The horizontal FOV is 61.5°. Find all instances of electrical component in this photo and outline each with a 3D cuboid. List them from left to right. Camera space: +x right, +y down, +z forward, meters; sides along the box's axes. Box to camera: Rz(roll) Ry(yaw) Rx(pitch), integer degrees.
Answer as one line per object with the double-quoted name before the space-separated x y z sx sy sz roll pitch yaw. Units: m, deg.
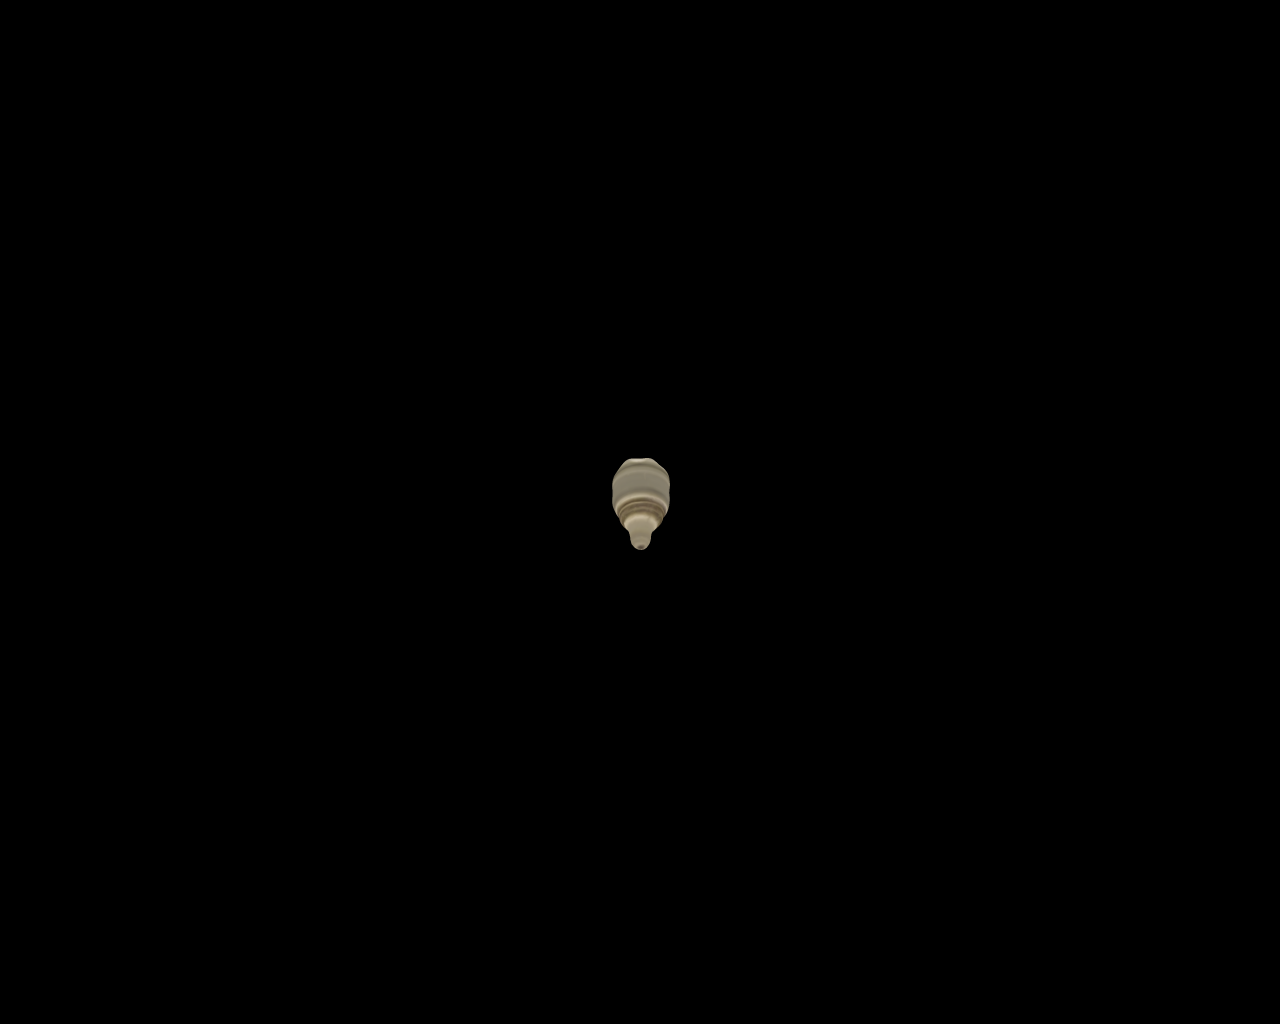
"electrical component" 0.001 -0.003 0.650 0.035 0.061 0.035 0 -39 0
